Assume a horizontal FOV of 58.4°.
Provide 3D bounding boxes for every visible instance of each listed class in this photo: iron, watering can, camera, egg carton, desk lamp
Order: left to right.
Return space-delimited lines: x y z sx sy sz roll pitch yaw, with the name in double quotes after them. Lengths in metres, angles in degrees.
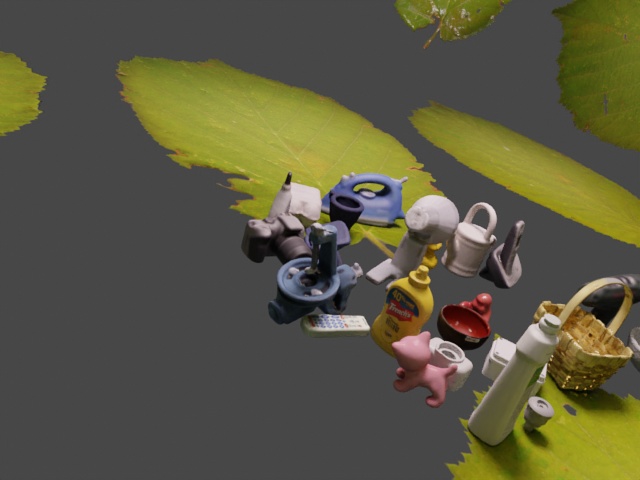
-0.082 0.007 1.275 0.144 0.101 0.136 -1 33 -34 "camera"
-0.049 -0.095 1.516 0.107 0.069 0.150 13 28 -10 "egg carton"
0.125 -0.131 1.612 0.259 0.141 0.118 6 30 -23 "iron"
0.227 0.004 1.350 0.117 0.213 0.204 30 30 22 "desk lamp"
0.394 -0.005 1.491 0.100 0.194 0.173 36 32 31 "watering can"

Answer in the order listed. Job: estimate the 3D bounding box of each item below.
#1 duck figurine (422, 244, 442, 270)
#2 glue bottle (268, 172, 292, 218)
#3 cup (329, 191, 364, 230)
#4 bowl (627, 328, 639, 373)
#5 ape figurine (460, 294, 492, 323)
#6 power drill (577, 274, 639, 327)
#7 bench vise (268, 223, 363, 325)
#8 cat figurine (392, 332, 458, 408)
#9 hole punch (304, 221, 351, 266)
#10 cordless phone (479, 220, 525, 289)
0.269 0.025 1.476 0.105 0.086 0.077 1 32 -30 "duck figurine"
-0.091 -0.082 1.354 0.037 0.173 0.078 22 28 7 "glue bottle"
0.051 -0.068 1.502 0.092 0.095 0.117 -7 37 -39 "cup"
0.788 0.284 1.338 0.167 0.075 0.167 15 28 -8 "bowl"
0.352 0.158 1.278 0.076 0.092 0.077 5 30 -25 "ape figurine"
0.681 0.167 1.341 0.230 0.208 0.075 5 30 -24 "power drill"
0.001 0.052 1.116 0.121 0.220 0.208 30 29 21 "bench vise"
0.183 0.222 1.028 0.127 0.118 0.067 22 28 7 "cat figurine"
0.012 0.005 1.348 0.101 0.091 0.108 9 29 -18 "hole punch"
0.510 0.027 1.516 0.094 0.185 0.148 30 29 21 "cordless phone"
